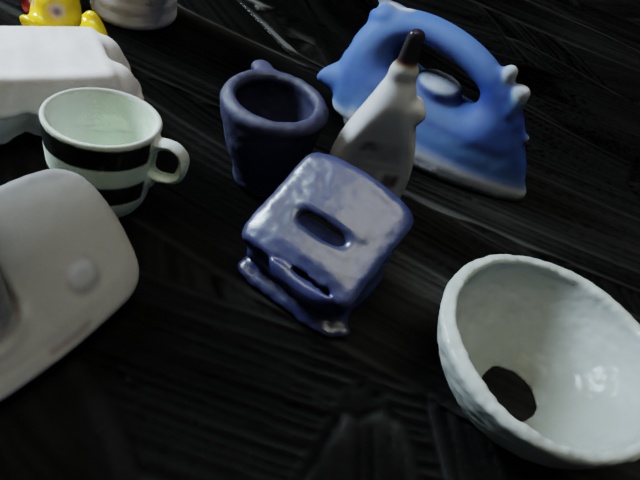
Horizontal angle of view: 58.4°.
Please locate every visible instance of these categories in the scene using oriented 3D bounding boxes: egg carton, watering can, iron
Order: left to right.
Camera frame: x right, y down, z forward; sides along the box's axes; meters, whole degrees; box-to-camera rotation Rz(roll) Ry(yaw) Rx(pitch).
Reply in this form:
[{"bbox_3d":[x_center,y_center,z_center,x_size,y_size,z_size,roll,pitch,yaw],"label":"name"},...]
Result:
[{"bbox_3d":[-0.240,-0.138,0.507,0.151,0.069,0.107,-12,52,-29],"label":"egg carton"},{"bbox_3d":[-0.197,-0.342,0.633,0.172,0.194,0.101,29,45,10],"label":"watering can"},{"bbox_3d":[0.132,-0.160,0.607,0.258,0.141,0.119,33,45,14],"label":"iron"}]

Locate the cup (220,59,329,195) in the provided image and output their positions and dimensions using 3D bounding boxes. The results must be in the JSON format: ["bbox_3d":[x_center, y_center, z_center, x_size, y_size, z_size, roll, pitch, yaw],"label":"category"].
[{"bbox_3d":[-0.050,-0.097,0.515,0.092,0.095,0.117,-2,48,-21],"label":"cup"}]

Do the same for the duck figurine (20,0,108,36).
[{"bbox_3d":[-0.252,-0.210,0.562,0.077,0.086,0.105,26,44,7],"label":"duck figurine"}]

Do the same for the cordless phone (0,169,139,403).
[{"bbox_3d":[-0.175,-0.009,0.318,0.094,0.185,0.148,30,45,11],"label":"cordless phone"}]

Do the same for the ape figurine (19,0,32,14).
[{"bbox_3d":[-0.305,-0.307,0.634,0.078,0.092,0.076,2,46,-17],"label":"ape figurine"}]

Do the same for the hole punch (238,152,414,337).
[{"bbox_3d":[0.004,0.002,0.439,0.108,0.091,0.101,34,45,14],"label":"hole punch"}]

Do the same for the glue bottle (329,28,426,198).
[{"bbox_3d":[0.057,-0.102,0.501,0.078,0.173,0.037,10,44,-10],"label":"glue bottle"}]

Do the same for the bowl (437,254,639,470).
[{"bbox_3d":[0.153,0.094,0.413,0.167,0.075,0.167,10,44,-10],"label":"bowl"}]
